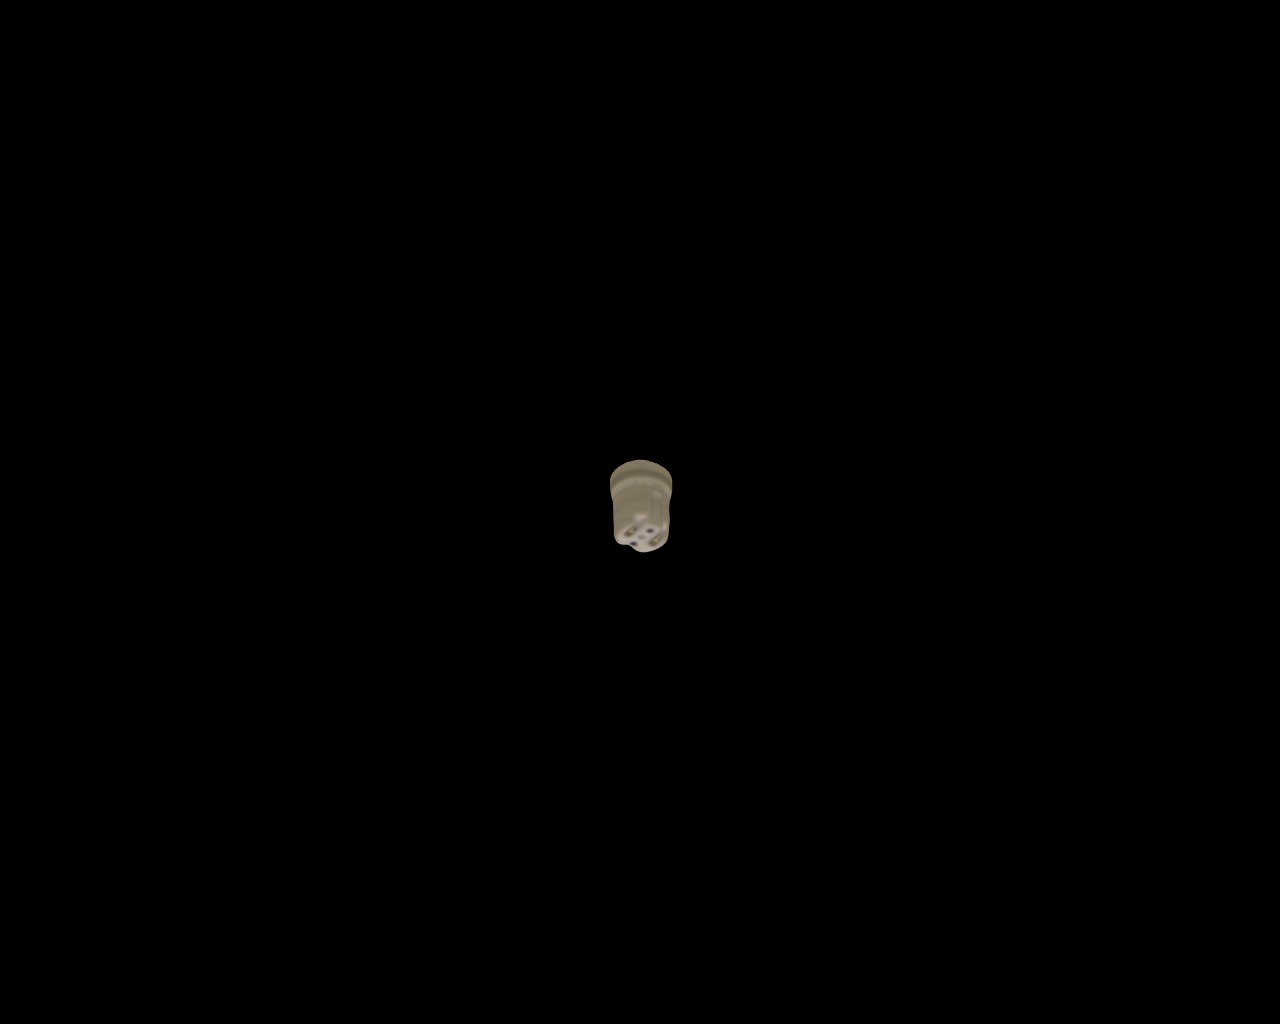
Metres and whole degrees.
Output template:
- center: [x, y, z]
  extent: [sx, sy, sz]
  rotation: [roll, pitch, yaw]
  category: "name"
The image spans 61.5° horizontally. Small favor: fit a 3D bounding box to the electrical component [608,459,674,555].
- center: [0.001, -0.003, 0.650]
  extent: [0.040, 0.046, 0.040]
  rotation: [0, -34, 0]
  category: "electrical component"
